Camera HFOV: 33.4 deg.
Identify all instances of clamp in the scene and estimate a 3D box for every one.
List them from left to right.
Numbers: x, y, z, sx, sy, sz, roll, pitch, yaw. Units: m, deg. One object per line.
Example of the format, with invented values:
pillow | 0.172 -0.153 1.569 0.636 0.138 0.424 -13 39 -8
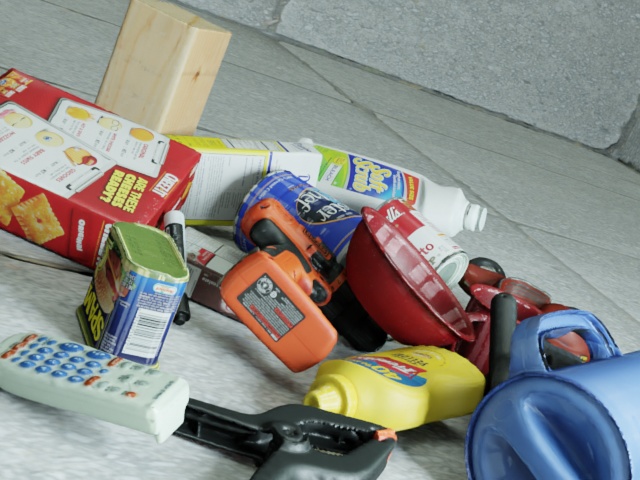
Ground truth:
clamp | -0.036 0.142 0.741 0.209 0.036 0.165 2 27 -44
clamp | 0.165 0.141 0.964 0.039 0.120 0.171 -3 33 14

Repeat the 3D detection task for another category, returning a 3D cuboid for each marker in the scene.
marker | -0.127 0.024 0.946 0.020 0.020 0.121 15 45 -27

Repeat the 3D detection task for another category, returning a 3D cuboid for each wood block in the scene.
wood block | -0.188 -0.155 1.192 0.090 0.206 0.090 28 16 16

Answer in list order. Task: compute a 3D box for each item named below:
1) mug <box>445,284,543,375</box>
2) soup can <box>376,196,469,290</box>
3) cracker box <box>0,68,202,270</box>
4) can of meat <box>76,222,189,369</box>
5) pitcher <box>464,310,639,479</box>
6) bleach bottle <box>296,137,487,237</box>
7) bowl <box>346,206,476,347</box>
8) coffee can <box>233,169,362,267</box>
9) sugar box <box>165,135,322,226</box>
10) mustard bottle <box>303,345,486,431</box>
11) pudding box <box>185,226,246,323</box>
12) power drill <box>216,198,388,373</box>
mug | 0.170 0.101 1.081 0.117 0.081 0.093 7 22 -45
soup can | 0.101 0.010 1.147 0.102 0.069 0.068 43 24 29
cracker box | -0.242 -0.065 1.008 0.213 0.072 0.164 25 34 2
can of meat | -0.145 0.042 0.831 0.057 0.084 0.102 15 18 -26
pitcher | 0.230 0.146 0.863 0.145 0.149 0.242 36 24 30
bleach bottle | 0.075 -0.055 1.267 0.251 0.068 0.102 13 43 20
bowl | 0.074 0.046 0.998 0.162 0.055 0.162 46 13 -15
coffee can | -0.007 0.001 1.123 0.140 0.103 0.102 32 18 31
sugar box | -0.091 -0.064 1.180 0.175 0.093 0.048 1 25 -29
mustard bottle | 0.051 0.124 0.878 0.096 0.058 0.191 17 10 36
pudding box | -0.097 0.033 1.015 0.113 0.039 0.090 26 15 3
power drill | -0.013 0.052 0.956 0.184 0.057 0.187 46 13 -4
